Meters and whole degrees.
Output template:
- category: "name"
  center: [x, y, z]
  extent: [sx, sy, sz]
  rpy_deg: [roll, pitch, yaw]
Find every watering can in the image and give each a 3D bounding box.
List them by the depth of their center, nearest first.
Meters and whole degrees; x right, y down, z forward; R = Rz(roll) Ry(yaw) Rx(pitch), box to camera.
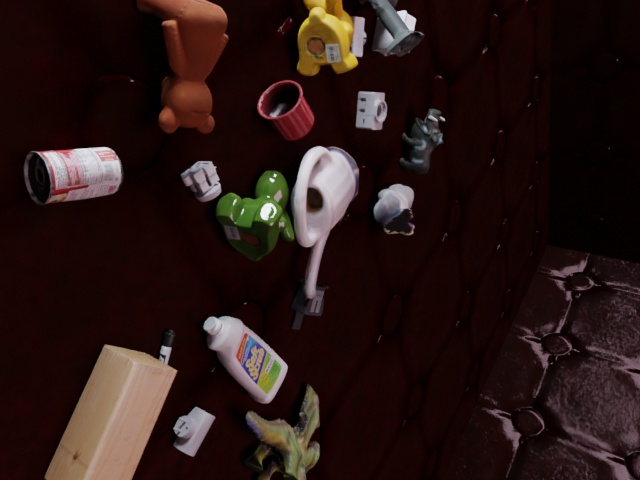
- category: "watering can"
  center: [0.003, -0.057, 1.127]
  extent: [0.229, 0.104, 0.339]
  rpy_deg: [-52, 149, -47]

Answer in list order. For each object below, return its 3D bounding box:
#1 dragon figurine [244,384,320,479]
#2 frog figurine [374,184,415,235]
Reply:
- category: "dragon figurine"
  center: [-0.069, 0.455, 1.230]
  extent: [0.248, 0.122, 0.401]
  rpy_deg: [-62, 148, -50]
- category: "frog figurine"
  center: [0.205, -0.099, 1.440]
  extent: [0.135, 0.122, 0.163]
  rpy_deg: [46, 27, -42]
